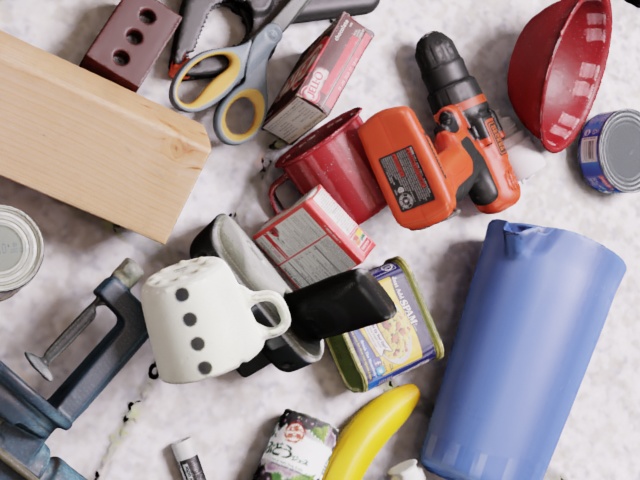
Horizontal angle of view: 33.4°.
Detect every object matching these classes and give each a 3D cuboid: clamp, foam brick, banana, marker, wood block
[{"bbox_3d":[-0.065,-0.226,0.965,0.209,0.036,0.164,-40,98,-18],"label":"clamp"},{"bbox_3d":[-0.163,-0.167,0.911,0.053,0.051,0.078,32,73,-15],"label":"foam brick"},{"bbox_3d":[0.030,0.211,0.949,0.069,0.037,0.197,31,74,-34],"label":"banana"},{"bbox_3d":[-0.097,0.226,0.904,0.020,0.020,0.121,-20,90,-22],"label":"marker"},{"bbox_3d":[-0.201,-0.087,0.852,0.206,0.090,0.091,24,103,-17],"label":"wood block"}]

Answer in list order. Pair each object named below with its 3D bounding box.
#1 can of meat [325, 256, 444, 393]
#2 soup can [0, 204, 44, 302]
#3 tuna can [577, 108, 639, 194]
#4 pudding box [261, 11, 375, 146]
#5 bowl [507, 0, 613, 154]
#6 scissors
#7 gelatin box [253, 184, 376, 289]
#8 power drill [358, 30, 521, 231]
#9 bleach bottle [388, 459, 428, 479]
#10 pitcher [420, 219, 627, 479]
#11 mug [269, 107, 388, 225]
[{"bbox_3d":[0.051,0.078,0.961,0.083,0.058,0.102,-23,91,-20],"label":"can of meat"},{"bbox_3d":[-0.253,0.012,0.826,0.068,0.102,0.068,3,82,-21],"label":"soup can"},{"bbox_3d":[0.303,-0.089,1.084,0.086,0.034,0.086,0,89,-31],"label":"tuna can"},{"bbox_3d":[-0.004,-0.139,0.936,0.039,0.114,0.090,33,72,-10],"label":"pudding box"},{"bbox_3d":[0.227,-0.168,1.036,0.161,0.055,0.162,-37,138,-43],"label":"bowl"},{"bbox_3d":[-0.040,-0.160,0.943,0.201,0.016,0.096,-35,107,-15],"label":"scissors"},{"bbox_3d":[-0.006,0.001,0.931,0.073,0.089,0.030,47,48,-9],"label":"gelatin box"},{"bbox_3d":[0.107,-0.096,0.960,0.187,0.057,0.184,-28,93,-56],"label":"power drill"},{"bbox_3d":[0.126,0.311,0.933,0.068,0.103,0.251,-26,94,-28],"label":"bleach bottle"},{"bbox_3d":[0.186,0.115,0.979,0.149,0.145,0.243,22,79,-5],"label":"pitcher"},{"bbox_3d":[0.010,-0.053,0.952,0.117,0.093,0.081,-33,102,9],"label":"mug"}]
